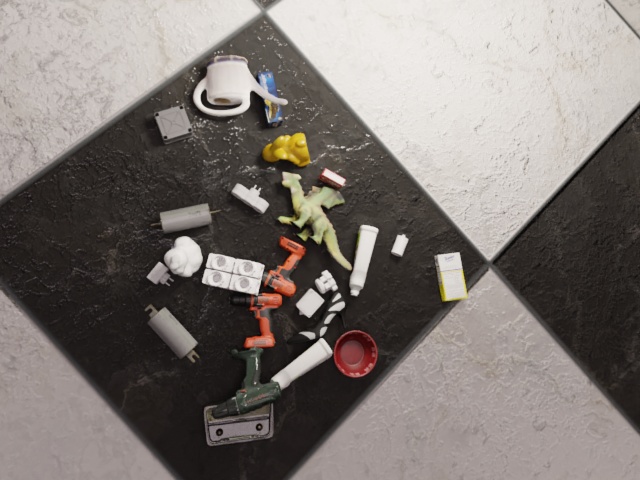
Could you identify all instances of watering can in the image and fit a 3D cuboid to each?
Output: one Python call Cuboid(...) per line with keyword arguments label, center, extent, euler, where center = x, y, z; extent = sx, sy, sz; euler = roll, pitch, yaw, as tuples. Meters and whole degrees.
Cuboid(label="watering can", center=(-0.294, -0.565, 1.882), extent=(0.347, 0.226, 0.103), euler=(-4, -8, 5))

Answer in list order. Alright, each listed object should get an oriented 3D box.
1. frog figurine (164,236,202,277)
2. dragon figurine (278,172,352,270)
Cuboid(label="frog figurine", center=(-0.456, 0.055, 1.723), extent=(0.123, 0.138, 0.158), euler=(3, -9, -13))
Cuboid(label="dragon figurine", center=(0.006, -0.095, 1.883), extent=(0.409, 0.246, 0.120), euler=(38, -23, -4))
